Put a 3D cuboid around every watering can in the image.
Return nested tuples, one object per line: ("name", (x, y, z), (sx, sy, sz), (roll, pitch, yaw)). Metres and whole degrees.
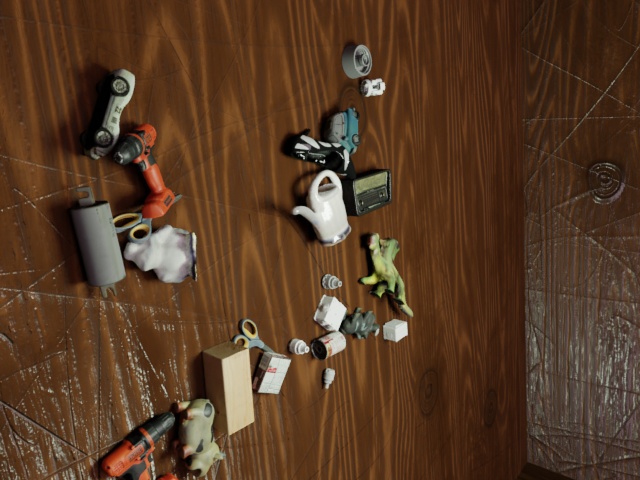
("watering can", (0.005, -0.079, 1.565), (0.103, 0.221, 0.354), (-6, 24, 26))

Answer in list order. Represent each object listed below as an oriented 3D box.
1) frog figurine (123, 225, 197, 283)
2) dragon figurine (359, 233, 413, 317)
("frog figurine", (-0.367, 0.035, 1.194), (0.159, 0.135, 0.125), (-1, 27, -12))
("dragon figurine", (0.269, 0.108, 1.920), (0.122, 0.247, 0.404), (-3, -31, 36))
